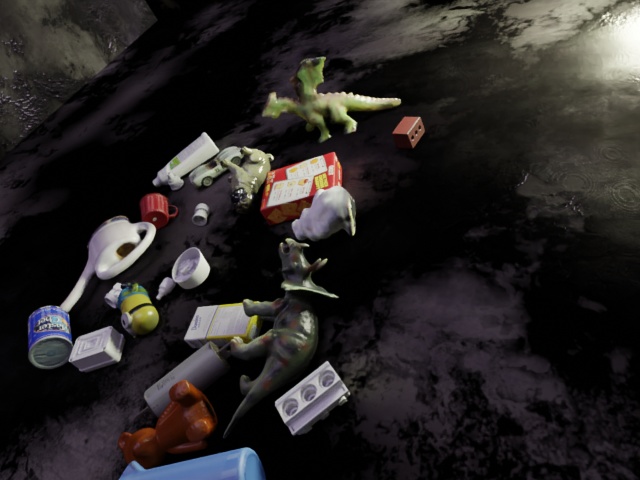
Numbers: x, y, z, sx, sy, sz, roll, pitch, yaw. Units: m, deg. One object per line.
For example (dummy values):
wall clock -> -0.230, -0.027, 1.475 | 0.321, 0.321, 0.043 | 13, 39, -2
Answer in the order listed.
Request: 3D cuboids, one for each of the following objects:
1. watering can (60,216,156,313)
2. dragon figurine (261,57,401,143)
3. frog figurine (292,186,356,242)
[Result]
watering can -> -0.645, 0.054, 1.538 | 0.350, 0.102, 0.227 | -40, 39, -10
dragon figurine -> 0.016, -0.442, 1.575 | 0.408, 0.238, 0.125 | -19, 35, 15
frog figurine -> 0.004, -0.064, 1.270 | 0.159, 0.120, 0.140 | -6, 63, 10
